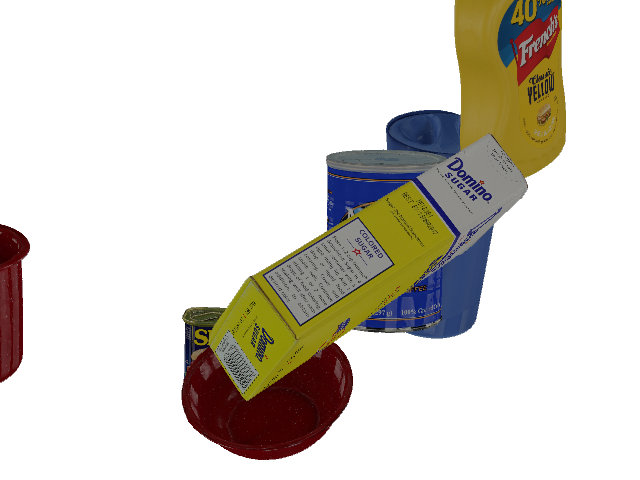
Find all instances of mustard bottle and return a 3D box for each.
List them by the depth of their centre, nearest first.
[{"bbox_3d":[0.132,-0.142,0.744,0.058,0.191,0.096,19,39,41],"label":"mustard bottle"}]

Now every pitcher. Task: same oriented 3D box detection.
[{"bbox_3d":[0.127,-0.012,1.189,0.149,0.243,0.145,-5,27,-14],"label":"pitcher"}]

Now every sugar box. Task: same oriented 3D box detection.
[{"bbox_3d":[0.027,0.013,0.578,0.176,0.048,0.093,-29,-12,-30],"label":"sugar box"}]

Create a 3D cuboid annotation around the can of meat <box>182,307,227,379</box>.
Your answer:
[{"bbox_3d":[-0.106,0.125,1.218,0.102,0.084,0.057,3,13,1],"label":"can of meat"}]

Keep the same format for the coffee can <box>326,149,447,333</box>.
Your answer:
[{"bbox_3d":[0.055,-0.002,0.913,0.103,0.140,0.103,1,11,0],"label":"coffee can"}]

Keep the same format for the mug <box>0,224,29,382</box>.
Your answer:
[{"bbox_3d":[-0.231,0.044,0.641,0.093,0.081,0.117,20,26,35],"label":"mug"}]

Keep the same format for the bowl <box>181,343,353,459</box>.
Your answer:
[{"bbox_3d":[-0.047,0.153,1.008,0.162,0.055,0.162,-5,38,3],"label":"bowl"}]
